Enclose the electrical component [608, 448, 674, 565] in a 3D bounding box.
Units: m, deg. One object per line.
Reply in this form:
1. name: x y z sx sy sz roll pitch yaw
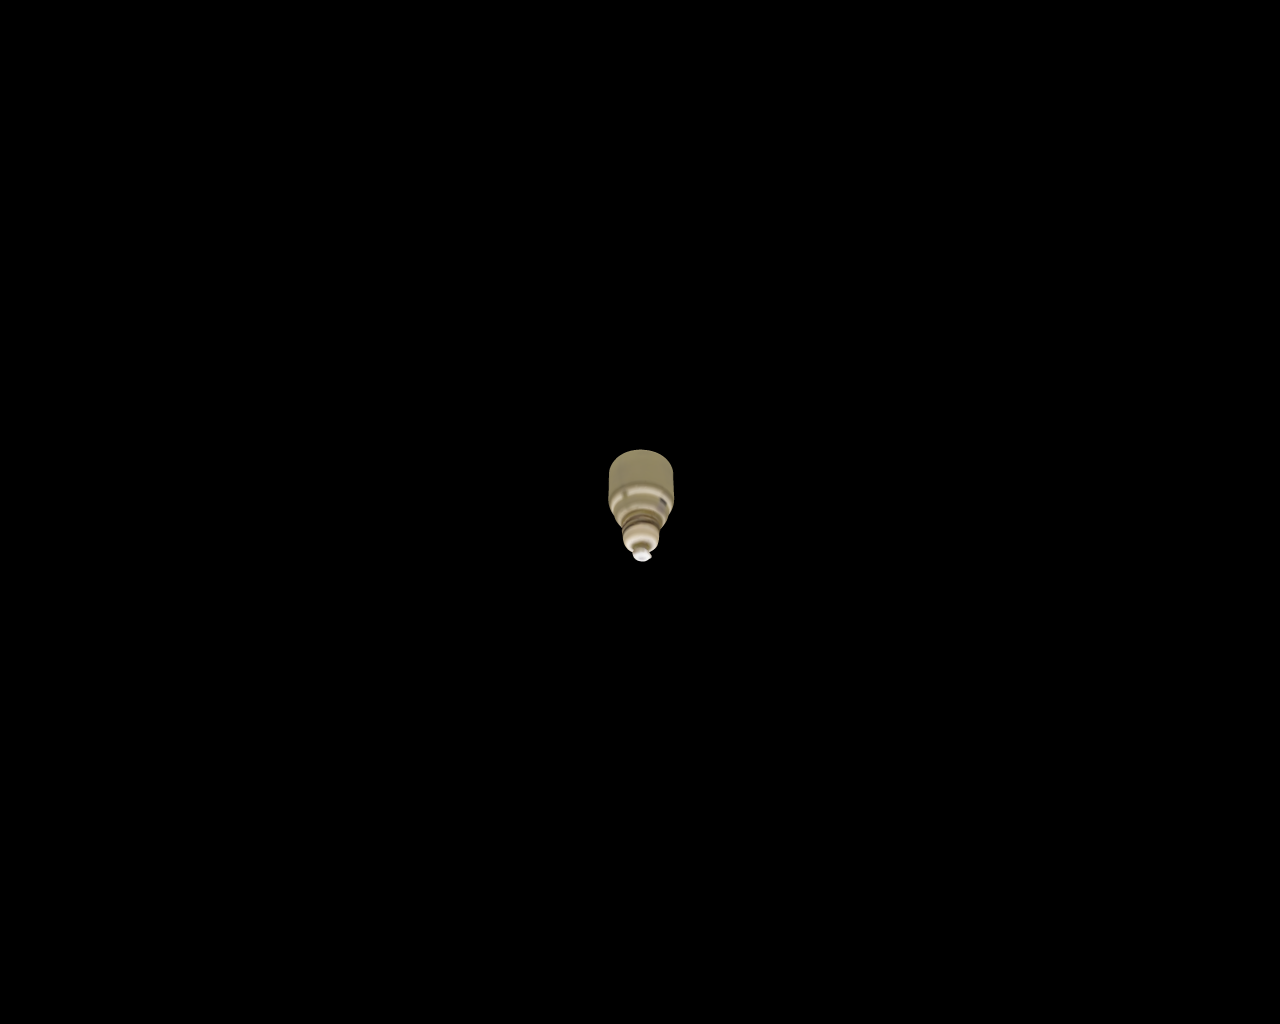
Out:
1. electrical component: 0.001 -0.003 0.650 0.040 0.078 0.040 0 -40 0
